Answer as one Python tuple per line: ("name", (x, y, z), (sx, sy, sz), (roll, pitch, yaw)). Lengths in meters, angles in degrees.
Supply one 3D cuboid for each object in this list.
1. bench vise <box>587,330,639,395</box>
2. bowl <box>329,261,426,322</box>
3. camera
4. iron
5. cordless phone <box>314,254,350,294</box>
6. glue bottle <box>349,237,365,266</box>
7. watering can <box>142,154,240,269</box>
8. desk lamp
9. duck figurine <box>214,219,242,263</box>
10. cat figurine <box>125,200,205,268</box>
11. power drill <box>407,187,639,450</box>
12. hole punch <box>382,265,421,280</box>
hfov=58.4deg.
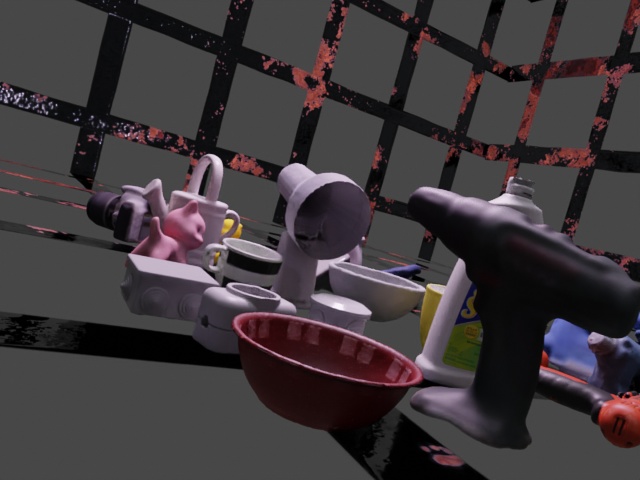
("bench vise", (0.466, 0.134, 0.760), (0.208, 0.220, 0.121), (13, 4, -33))
("bowl", (0.087, 0.093, 0.955), (0.167, 0.075, 0.167), (15, 4, -1))
("camera", (-0.366, -0.056, 1.111), (0.136, 0.101, 0.143), (17, 4, 19))
("iron", (0.480, 0.170, 0.895), (0.257, 0.141, 0.119), (17, 4, 29))
("cordless phone", (0.010, 0.004, 1.110), (0.094, 0.185, 0.147), (14, 4, -26))
("glue bottle", (0.070, 0.012, 1.333), (0.078, 0.173, 0.037), (16, 4, 17))
("watering can", (-0.218, -0.056, 0.993), (0.100, 0.194, 0.173), (18, 4, 33))
("desk lamp", (-0.032, -0.006, 0.857), (0.118, 0.213, 0.202), (13, 4, -31))
("duck figurine", (-0.175, 0.004, 1.111), (0.104, 0.086, 0.077), (15, 4, -1))
("cat figurine", (-0.216, -0.006, 0.846), (0.067, 0.118, 0.128), (17, 4, 19))
("power drill", (0.159, 0.070, 0.533), (0.228, 0.208, 0.076), (18, 4, 32))
("hole punch", (0.152, 0.085, 1.212), (0.100, 0.091, 0.109), (17, 4, 23))
